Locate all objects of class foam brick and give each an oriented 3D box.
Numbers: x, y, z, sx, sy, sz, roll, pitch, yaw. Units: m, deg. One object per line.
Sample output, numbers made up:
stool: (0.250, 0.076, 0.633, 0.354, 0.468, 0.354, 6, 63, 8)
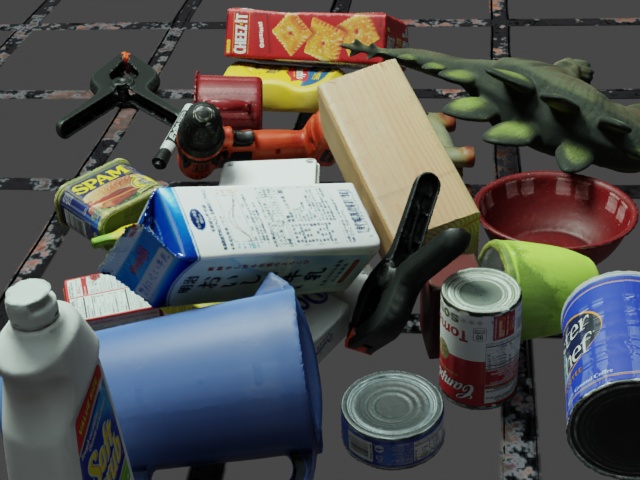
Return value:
foam brick: (0.120, 0.060, 0.959, 0.053, 0.078, 0.051, -4, 32, -4)

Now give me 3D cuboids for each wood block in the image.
wood block: (0.076, -0.070, 1.073, 0.090, 0.090, 0.206, -20, 58, -6)

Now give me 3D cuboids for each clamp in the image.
clamp: (0.072, 0.024, 0.942, 0.039, 0.172, 0.120, 26, 31, -16)
clamp: (-0.273, -0.194, 1.430, 0.164, 0.036, 0.210, -8, 36, -10)

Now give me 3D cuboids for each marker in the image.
marker: (-0.180, -0.127, 1.319, 0.020, 0.020, 0.121, 6, 43, 15)

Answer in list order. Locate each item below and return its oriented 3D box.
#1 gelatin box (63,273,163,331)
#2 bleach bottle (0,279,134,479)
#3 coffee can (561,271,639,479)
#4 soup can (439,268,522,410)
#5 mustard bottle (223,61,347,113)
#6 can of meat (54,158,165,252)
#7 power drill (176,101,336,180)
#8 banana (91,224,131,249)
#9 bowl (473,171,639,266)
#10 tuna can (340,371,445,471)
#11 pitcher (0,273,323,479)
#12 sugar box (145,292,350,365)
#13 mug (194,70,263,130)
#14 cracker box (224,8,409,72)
gelatin box: (-0.201, 0.062, 1.035, 0.089, 0.030, 0.073, -11, 35, -11)
bleach bottle: (-0.171, 0.141, 0.707, 0.068, 0.251, 0.102, 5, 34, 13)
coffee can: (0.246, 0.105, 0.850, 0.103, 0.103, 0.140, 2, 34, 10)
soup can: (0.134, 0.083, 0.898, 0.068, 0.102, 0.068, -3, 33, 1)
mustard bottle: (-0.026, -0.196, 1.386, 0.192, 0.058, 0.096, 6, 25, 14)
can of meat: (-0.223, -0.037, 1.167, 0.101, 0.057, 0.084, -31, 44, -34)
power drill: (-0.068, -0.117, 1.195, 0.187, 0.057, 0.184, -4, -10, -10)
banana: (-0.135, 0.018, 1.089, 0.198, 0.037, 0.069, 16, 45, 24)
bowl: (0.233, -0.010, 1.069, 0.162, 0.055, 0.162, -2, 31, 1)
tuna can: (0.059, 0.146, 0.873, 0.086, 0.034, 0.086, -3, 33, 2)
pitcher: (-0.119, 0.130, 0.838, 0.243, 0.145, 0.149, -10, 25, 2)
sugar box: (-0.069, 0.057, 0.980, 0.176, 0.048, 0.093, 27, 47, 24)
mug: (-0.111, -0.161, 1.304, 0.081, 0.093, 0.117, 1, 0, -2)
cracker box: (0.000, -0.269, 1.428, 0.214, 0.072, 0.164, 6, 8, 15)
